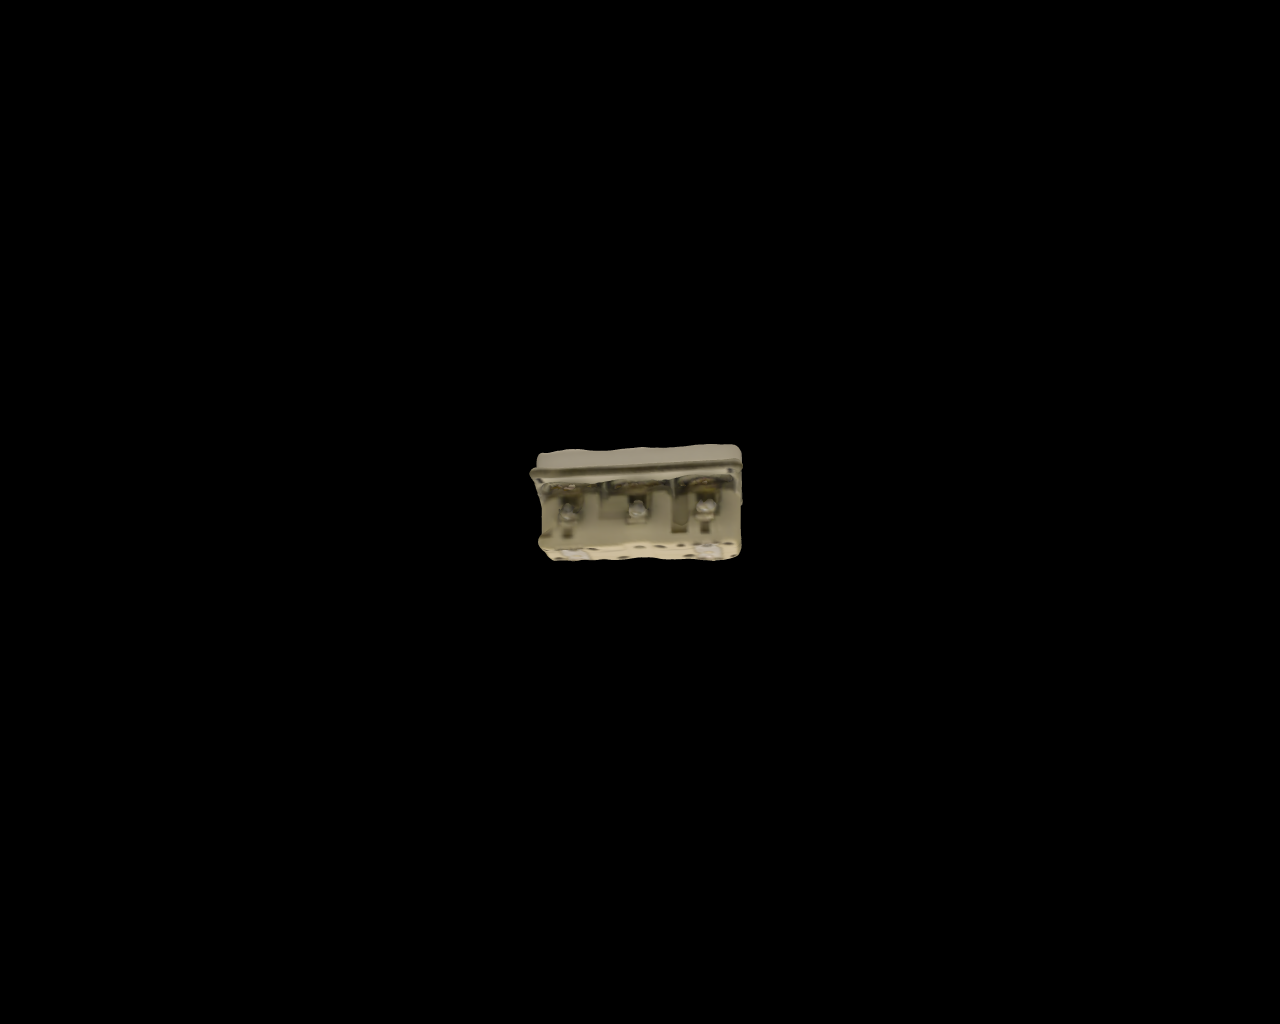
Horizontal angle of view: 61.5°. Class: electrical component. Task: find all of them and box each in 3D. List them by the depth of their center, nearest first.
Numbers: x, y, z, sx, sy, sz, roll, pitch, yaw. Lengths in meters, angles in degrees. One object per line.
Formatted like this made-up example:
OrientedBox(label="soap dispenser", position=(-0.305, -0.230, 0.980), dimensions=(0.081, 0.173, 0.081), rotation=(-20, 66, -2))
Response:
OrientedBox(label="electrical component", position=(0.001, -0.003, 0.650), dimensions=(0.121, 0.063, 0.078), rotation=(-1, -15, 5))
